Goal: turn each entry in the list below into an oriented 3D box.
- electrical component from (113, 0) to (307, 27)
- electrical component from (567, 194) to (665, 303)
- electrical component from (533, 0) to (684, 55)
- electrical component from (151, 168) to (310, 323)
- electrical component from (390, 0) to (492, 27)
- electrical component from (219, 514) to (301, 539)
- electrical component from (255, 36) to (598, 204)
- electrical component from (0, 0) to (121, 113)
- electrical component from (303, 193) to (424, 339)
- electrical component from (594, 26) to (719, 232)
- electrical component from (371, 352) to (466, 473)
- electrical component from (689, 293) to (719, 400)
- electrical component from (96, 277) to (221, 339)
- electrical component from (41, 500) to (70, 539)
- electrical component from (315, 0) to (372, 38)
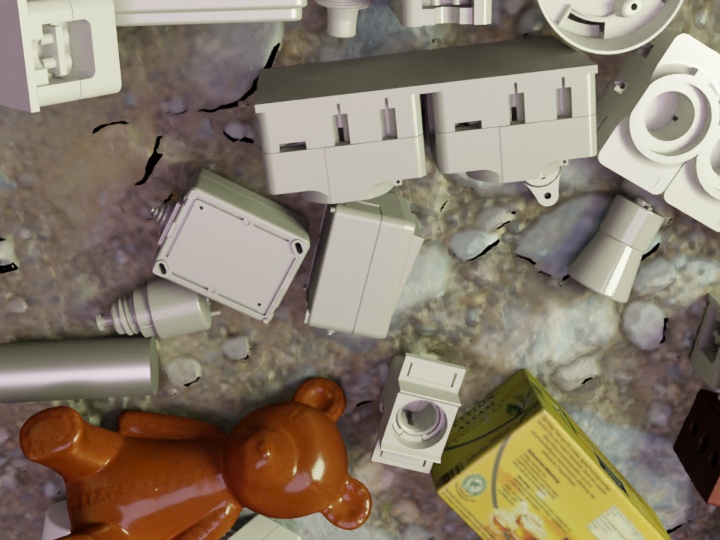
[{"bbox_3d":[-0.085,-0.170,0.598,0.109,0.108,0.056,-2,108,-3],"label":"electrical component"},{"bbox_3d":[0.171,-0.017,0.709,0.044,0.044,0.065,24,103,-12],"label":"electrical component"},{"bbox_3d":[0.144,-0.180,0.632,0.099,0.064,0.099,-1,111,-3],"label":"electrical component"},{"bbox_3d":[-0.086,-0.020,0.680,0.096,0.061,0.061,25,107,-12],"label":"electrical component"},{"bbox_3d":[0.044,-0.174,0.615,0.050,0.089,0.055,-3,111,-3],"label":"electrical component"},{"bbox_3d":[-0.094,0.205,0.767,0.077,0.066,0.047,23,110,19],"label":"electrical component"},{"bbox_3d":[0.036,-0.090,0.637,0.186,0.105,0.060,-7,111,-1],"label":"electrical component"},{"bbox_3d":[-0.202,-0.152,0.567,0.060,0.186,0.105,-21,118,-43],"label":"electrical component"},{"bbox_3d":[0.000,0.000,0.692,0.061,0.061,0.096,11,110,-8],"label":"electrical component"},{"bbox_3d":[0.228,-0.077,0.678,0.150,0.061,0.089,28,106,-13],"label":"electrical component"},{"bbox_3d":[0.038,0.092,0.728,0.042,0.063,0.081,15,108,-8],"label":"electrical component"},{"bbox_3d":[0.330,0.078,0.720,0.186,0.105,0.060,10,110,-7],"label":"electrical component"},{"bbox_3d":[-0.133,0.026,0.705,0.078,0.040,0.040,-12,111,1],"label":"electrical component"},{"bbox_3d":[-0.208,0.201,0.766,0.040,0.040,0.078,12,109,-8],"label":"electrical component"},{"bbox_3d":[-0.009,-0.170,0.638,0.048,0.048,0.062,2,118,-4],"label":"electrical component"}]
